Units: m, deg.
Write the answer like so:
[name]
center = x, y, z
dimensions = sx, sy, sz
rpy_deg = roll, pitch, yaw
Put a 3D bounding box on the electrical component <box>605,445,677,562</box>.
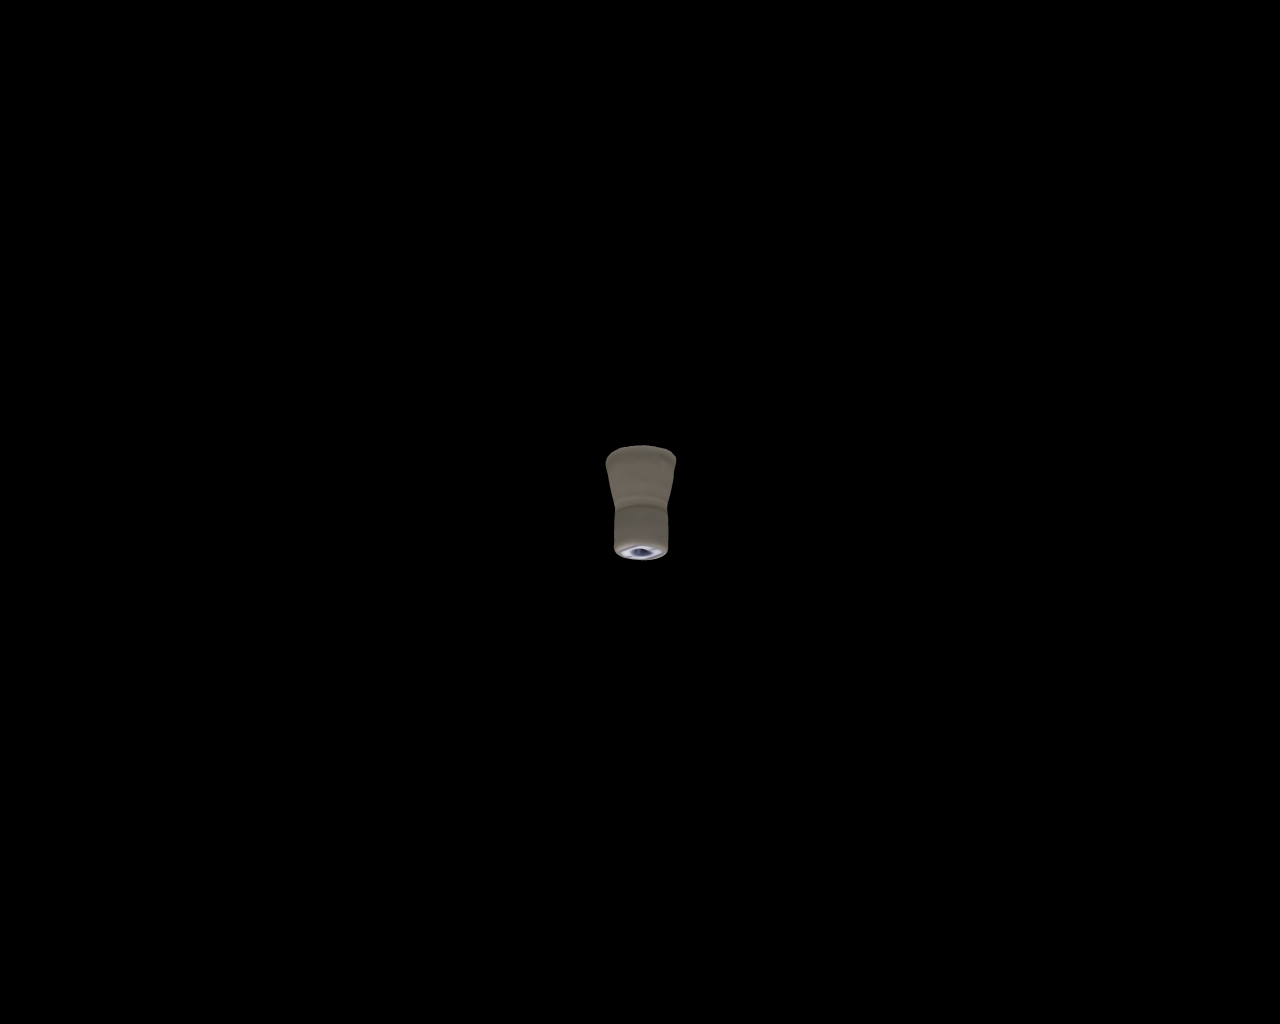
[electrical component]
center = 0.001, -0.003, 0.650
dimensions = 0.044, 0.065, 0.044
rpy_deg = 0, -22, 0
